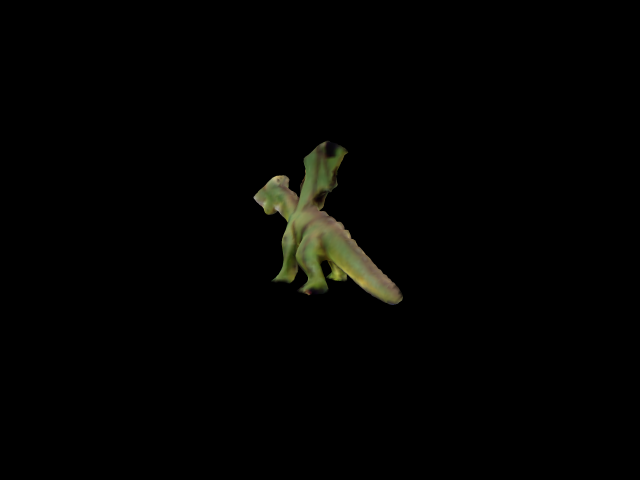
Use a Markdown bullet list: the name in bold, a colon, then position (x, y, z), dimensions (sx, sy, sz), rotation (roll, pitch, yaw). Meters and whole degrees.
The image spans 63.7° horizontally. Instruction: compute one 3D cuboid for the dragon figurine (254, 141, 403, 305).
- **dragon figurine**: position (0.003, -0.043, 0.850), dimensions (0.122, 0.242, 0.410), rotation (-2, 5, -35)
